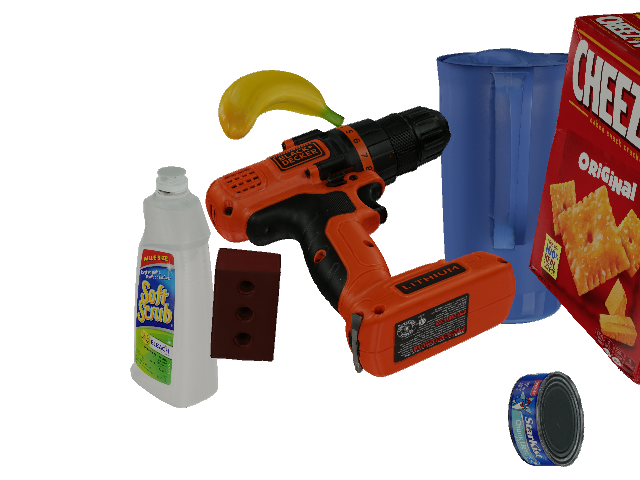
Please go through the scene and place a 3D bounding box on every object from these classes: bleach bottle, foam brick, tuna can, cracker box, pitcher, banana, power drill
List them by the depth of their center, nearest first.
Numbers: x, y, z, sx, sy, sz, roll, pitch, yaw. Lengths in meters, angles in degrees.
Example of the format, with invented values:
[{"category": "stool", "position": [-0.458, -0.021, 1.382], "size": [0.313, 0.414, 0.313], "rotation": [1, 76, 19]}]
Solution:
[{"category": "power drill", "position": [0.041, -0.009, 0.688], "size": [0.184, 0.057, 0.188], "rotation": [-24, 45, -17]}, {"category": "cracker box", "position": [0.225, -0.031, 0.751], "size": [0.072, 0.214, 0.164], "rotation": [-7, 32, -16]}, {"category": "foam brick", "position": [-0.060, 0.052, 0.867], "size": [0.053, 0.078, 0.051], "rotation": [4, 17, -2]}, {"category": "pitcher", "position": [0.169, -0.049, 0.968], "size": [0.149, 0.243, 0.145], "rotation": [-11, 18, -34]}, {"category": "banana", "position": [-0.045, -0.127, 0.970], "size": [0.070, 0.037, 0.197], "rotation": [36, 25, 19]}, {"category": "tuna can", "position": [0.207, 0.164, 0.980], "size": [0.034, 0.086, 0.085], "rotation": [-10, -7, 39]}, {"category": "bleach bottle", "position": [-0.153, 0.043, 1.098], "size": [0.067, 0.251, 0.103], "rotation": [-21, 34, -39]}]
